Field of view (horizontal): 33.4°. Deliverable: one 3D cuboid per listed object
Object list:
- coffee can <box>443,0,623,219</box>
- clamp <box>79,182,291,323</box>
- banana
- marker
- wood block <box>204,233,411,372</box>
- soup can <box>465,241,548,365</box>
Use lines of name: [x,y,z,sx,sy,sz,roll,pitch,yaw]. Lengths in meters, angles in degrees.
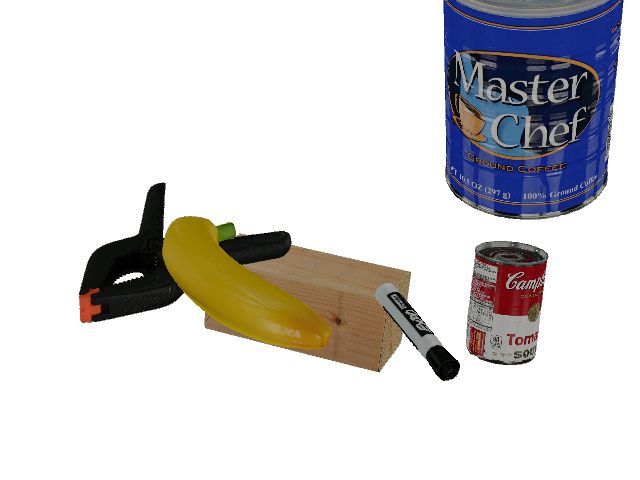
coffee can: [0.125,-0.098,0.636,0.103,0.140,0.103,-4,38,3]
clamp: [-0.152,0.011,0.980,0.165,0.036,0.209,26,38,31]
banana: [-0.059,0.020,0.681,0.069,0.037,0.198,-8,24,-20]
marker: [0.074,0.070,0.822,0.020,0.020,0.121,0,27,-23]
wood block: [-0.015,0.067,1.181,0.206,0.091,0.090,13,22,17]
soup can: [0.175,0.059,1.011,0.068,0.102,0.068,3,16,-1]
